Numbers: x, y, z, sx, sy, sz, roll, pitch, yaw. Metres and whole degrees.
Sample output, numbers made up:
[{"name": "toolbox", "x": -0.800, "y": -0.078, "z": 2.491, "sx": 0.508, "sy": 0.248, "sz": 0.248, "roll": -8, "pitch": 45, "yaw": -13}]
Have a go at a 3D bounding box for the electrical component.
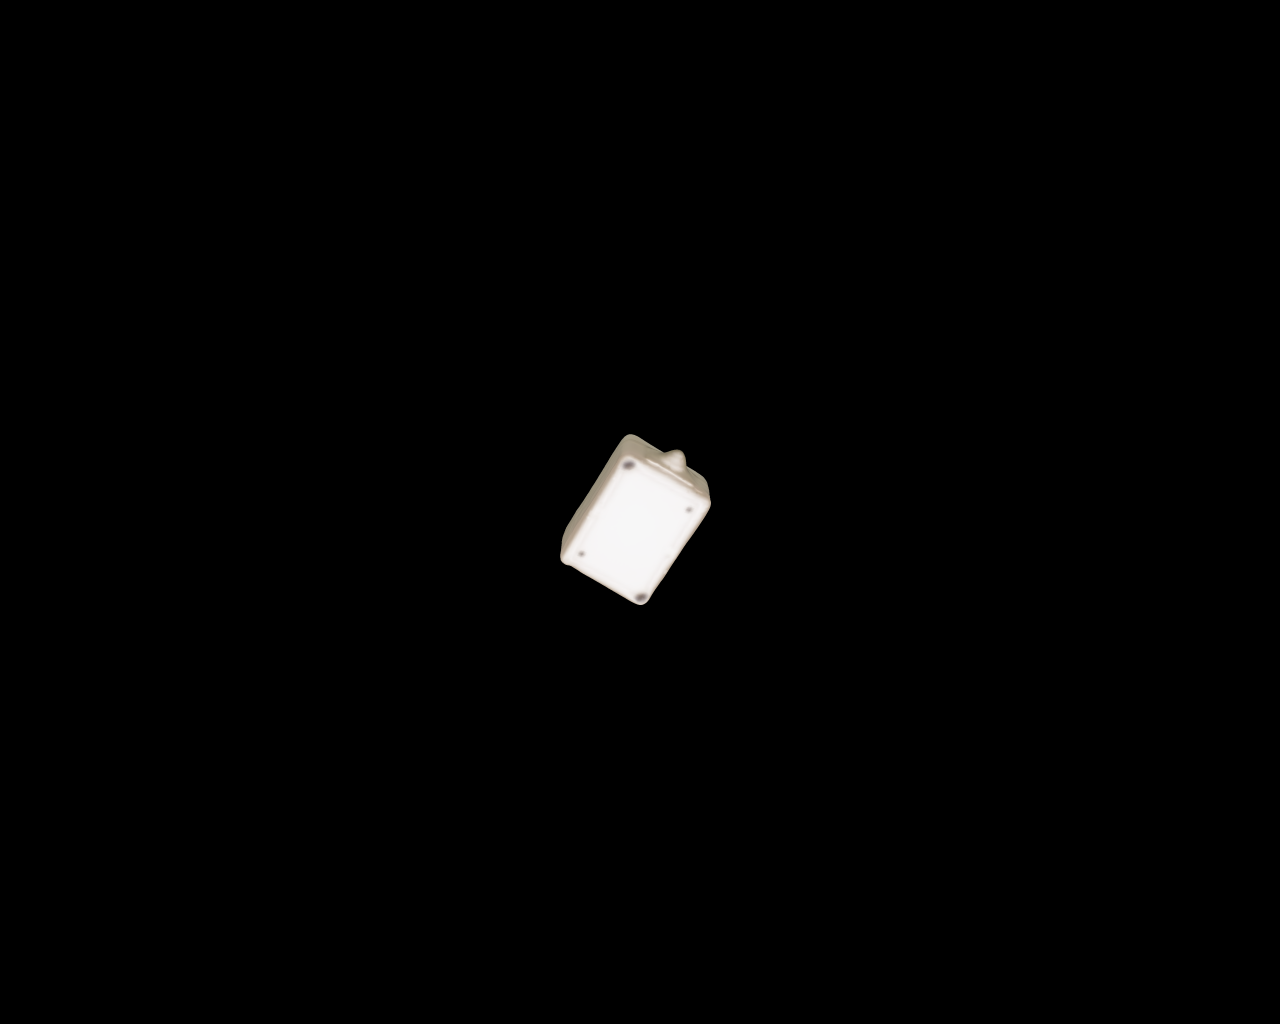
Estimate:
[{"name": "electrical component", "x": 0.001, "y": -0.003, "z": 0.650, "sx": 0.062, "sy": 0.096, "sz": 0.061, "roll": 30, "pitch": 16, "yaw": -9}]
